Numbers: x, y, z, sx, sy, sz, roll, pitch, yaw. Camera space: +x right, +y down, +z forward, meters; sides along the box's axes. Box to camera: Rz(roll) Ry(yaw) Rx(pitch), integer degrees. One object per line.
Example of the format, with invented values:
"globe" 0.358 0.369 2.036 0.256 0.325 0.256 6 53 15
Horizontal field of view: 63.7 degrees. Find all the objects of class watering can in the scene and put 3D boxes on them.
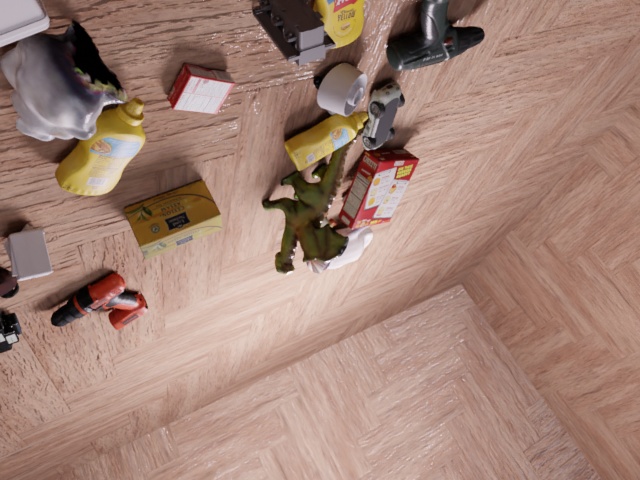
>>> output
"watering can" 0.080 0.001 1.604 0.226 0.105 0.340 -16 154 -31

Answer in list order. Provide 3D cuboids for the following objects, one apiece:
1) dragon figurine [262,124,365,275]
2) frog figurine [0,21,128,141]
"dragon figurine" 0.004 -0.061 1.215 0.122 0.247 0.404 8 138 -48
"frog figurine" -0.352 -0.186 0.667 0.158 0.125 0.135 -29 125 16
